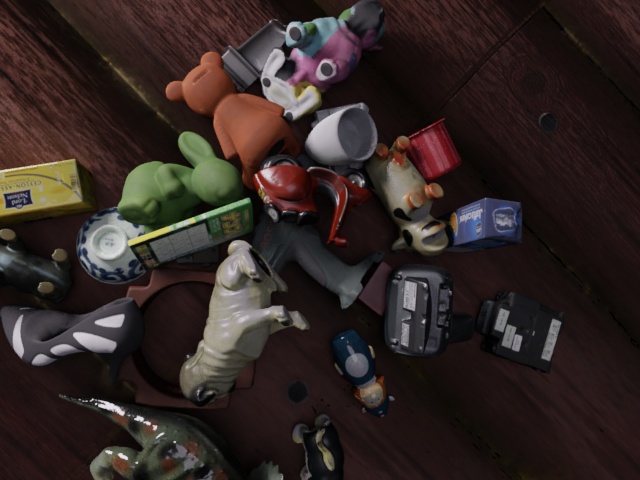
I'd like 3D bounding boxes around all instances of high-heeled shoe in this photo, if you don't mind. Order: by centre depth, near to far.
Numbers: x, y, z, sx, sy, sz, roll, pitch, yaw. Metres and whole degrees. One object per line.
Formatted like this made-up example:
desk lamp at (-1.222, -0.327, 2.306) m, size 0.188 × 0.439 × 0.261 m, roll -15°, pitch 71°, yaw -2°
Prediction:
high-heeled shoe at (-0.353, 0.105, 0.745) m, size 0.249 × 0.086 × 0.145 m, roll 22°, pitch 115°, yaw 14°

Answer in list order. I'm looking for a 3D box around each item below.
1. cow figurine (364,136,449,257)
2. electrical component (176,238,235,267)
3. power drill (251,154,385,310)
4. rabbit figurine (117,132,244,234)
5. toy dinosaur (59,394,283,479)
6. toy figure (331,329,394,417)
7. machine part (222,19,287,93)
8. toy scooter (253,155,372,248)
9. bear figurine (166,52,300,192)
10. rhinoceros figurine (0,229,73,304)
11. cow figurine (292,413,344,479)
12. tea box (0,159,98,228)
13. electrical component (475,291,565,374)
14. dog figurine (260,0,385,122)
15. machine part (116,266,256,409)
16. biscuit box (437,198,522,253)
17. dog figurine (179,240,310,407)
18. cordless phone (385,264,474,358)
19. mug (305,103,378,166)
cow figurine at (0.139, -0.057, 0.878) m, size 0.085 × 0.127 × 0.195 m, roll -28°, pitch 80°, yaw -25°
electrical component at (-0.183, 0.011, 0.862) m, size 0.094 × 0.021 × 0.063 m, roll -3°, pitch 86°, yaw -11°
power drill at (-0.002, -0.003, 0.862) m, size 0.207 × 0.086 × 0.232 m, roll 33°, pitch 74°, yaw -6°
rabbit figurine at (-0.191, -0.078, 0.815) m, size 0.170 × 0.121 × 0.159 m, roll -9°, pitch 50°, yaw 13°
toy dinosaur at (-0.177, 0.324, 0.758) m, size 0.192 × 0.131 × 0.404 m, roll -39°, pitch 101°, yaw 9°
toy figure at (0.069, 0.222, 0.873) m, size 0.064 × 0.058 × 0.154 m, roll -26°, pitch 92°, yaw 27°
machine part at (-0.106, -0.314, 0.897) m, size 0.139 × 0.039 × 0.084 m, roll -44°, pitch 88°, yaw -9°
toy scooter at (-0.009, -0.053, 0.799) m, size 0.184 × 0.075 × 0.135 m, roll 6°, pitch 61°, yaw -14°
bear figurine at (-0.138, -0.190, 0.856) m, size 0.196 × 0.132 × 0.120 m, roll 39°, pitch 77°, yaw 14°
rhinoceros figurine at (-0.455, 0.034, 0.775) m, size 0.190 × 0.112 × 0.073 m, roll 21°, pitch 65°, yaw -19°
cow figurine at (0.012, 0.364, 0.828) m, size 0.068 × 0.098 × 0.167 m, roll -11°, pitch 87°, yaw -17°
tea box at (-0.428, -0.064, 0.788) m, size 0.170 × 0.098 × 0.068 m, roll -12°, pitch 87°, yaw -9°
electrical component at (0.340, 0.152, 0.924) m, size 0.134 × 0.058 × 0.115 m, roll 23°, pitch 80°, yaw -7°
dog figurine at (0.018, -0.306, 0.891) m, size 0.108 × 0.191 × 0.219 m, roll 46°, pitch 45°, yaw -1°
machine part at (-0.194, 0.146, 0.817) m, size 0.201 × 0.087 × 0.201 m, roll 6°, pitch 84°, yaw -11°
biscuit box at (0.244, -0.019, 0.847) m, size 0.059 × 0.202 × 0.062 m, roll 5°, pitch 83°, yaw -8°
dog figurine at (-0.136, 0.114, 0.746) m, size 0.190 × 0.121 × 0.172 m, roll -35°, pitch 58°, yaw 6°
cordless phone at (0.196, 0.113, 0.872) m, size 0.184 × 0.089 × 0.146 m, roll 1°, pitch 94°, yaw -37°
mug at (0.029, -0.166, 0.846) m, size 0.080 × 0.107 × 0.109 m, roll 32°, pitch 67°, yaw -32°
